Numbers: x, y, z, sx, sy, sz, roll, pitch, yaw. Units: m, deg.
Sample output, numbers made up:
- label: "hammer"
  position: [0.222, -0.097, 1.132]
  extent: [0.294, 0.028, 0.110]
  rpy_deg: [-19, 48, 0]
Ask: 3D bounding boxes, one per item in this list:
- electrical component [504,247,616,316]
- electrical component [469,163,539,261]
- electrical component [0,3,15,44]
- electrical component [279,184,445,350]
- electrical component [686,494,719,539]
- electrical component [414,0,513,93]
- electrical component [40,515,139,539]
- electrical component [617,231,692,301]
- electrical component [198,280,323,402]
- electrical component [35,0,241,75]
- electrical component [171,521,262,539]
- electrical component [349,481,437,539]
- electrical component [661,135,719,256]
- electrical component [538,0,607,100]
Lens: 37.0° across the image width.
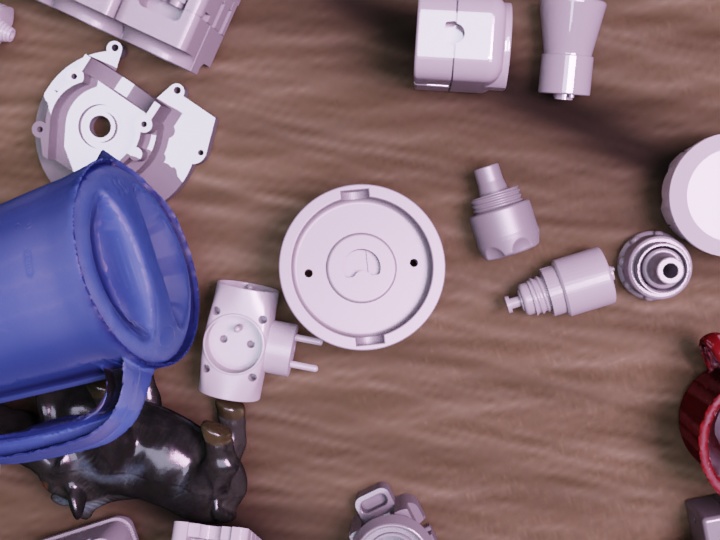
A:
- label: "electrical component"
  position: [0.137, 0.012, 0.730]
  extent: [0.078, 0.040, 0.040]
  rpy_deg: [-17, 93, 4]
- label: "electrical component"
  position: [0.094, -0.040, 0.727]
  extent: [0.043, 0.043, 0.062]
  rpy_deg: [-18, 92, 4]
- label: "electrical component"
  position: [-0.276, -0.176, 0.737]
  extent: [0.081, 0.043, 0.043]
  rpy_deg: [22, 95, 1]
- label: "electrical component"
  position: [0.000, 0.000, 0.723]
  extent: [0.108, 0.060, 0.108]
  rpy_deg: [0, 86, -3]
- label: "electrical component"
  position: [0.235, 0.203, 0.734]
  extent: [0.076, 0.047, 0.083]
  rpy_deg: [-12, 93, 3]
- label: "electrical component"
  position: [0.066, -0.145, 0.695]
  extent: [0.059, 0.095, 0.053]
  rpy_deg: [4, 94, 3]
- label: "electrical component"
  position: [-0.184, 0.238, 0.753]
  extent: [0.078, 0.057, 0.113]
  rpy_deg: [-18, 93, 4]
- label: "electrical component"
  position: [0.200, -0.001, 0.715]
  extent: [0.048, 0.062, 0.048]
  rpy_deg: [0, 94, 3]
- label: "electrical component"
  position: [-0.066, 0.052, 0.741]
  extent: [0.079, 0.044, 0.077]
  rpy_deg: [11, 94, 2]
- label: "electrical component"
  position: [-0.165, -0.189, 0.707]
  extent: [0.150, 0.089, 0.061]
  rpy_deg: [25, 95, 1]
- label: "electrical component"
  position: [-0.098, 0.204, 0.723]
  extent: [0.050, 0.089, 0.055]
  rpy_deg: [5, 71, 3]
- label: "electrical component"
  position: [0.023, 0.191, 0.740]
  extent: [0.058, 0.057, 0.078]
  rpy_deg: [-26, 92, 4]
- label: "electrical component"
  position: [0.242, -0.050, 0.715]
  extent: [0.080, 0.051, 0.080]
  rpy_deg: [0, 94, 3]
- label: "electrical component"
  position: [0.139, -0.147, 0.719]
  extent: [0.044, 0.044, 0.065]
  rpy_deg: [5, 99, 3]
